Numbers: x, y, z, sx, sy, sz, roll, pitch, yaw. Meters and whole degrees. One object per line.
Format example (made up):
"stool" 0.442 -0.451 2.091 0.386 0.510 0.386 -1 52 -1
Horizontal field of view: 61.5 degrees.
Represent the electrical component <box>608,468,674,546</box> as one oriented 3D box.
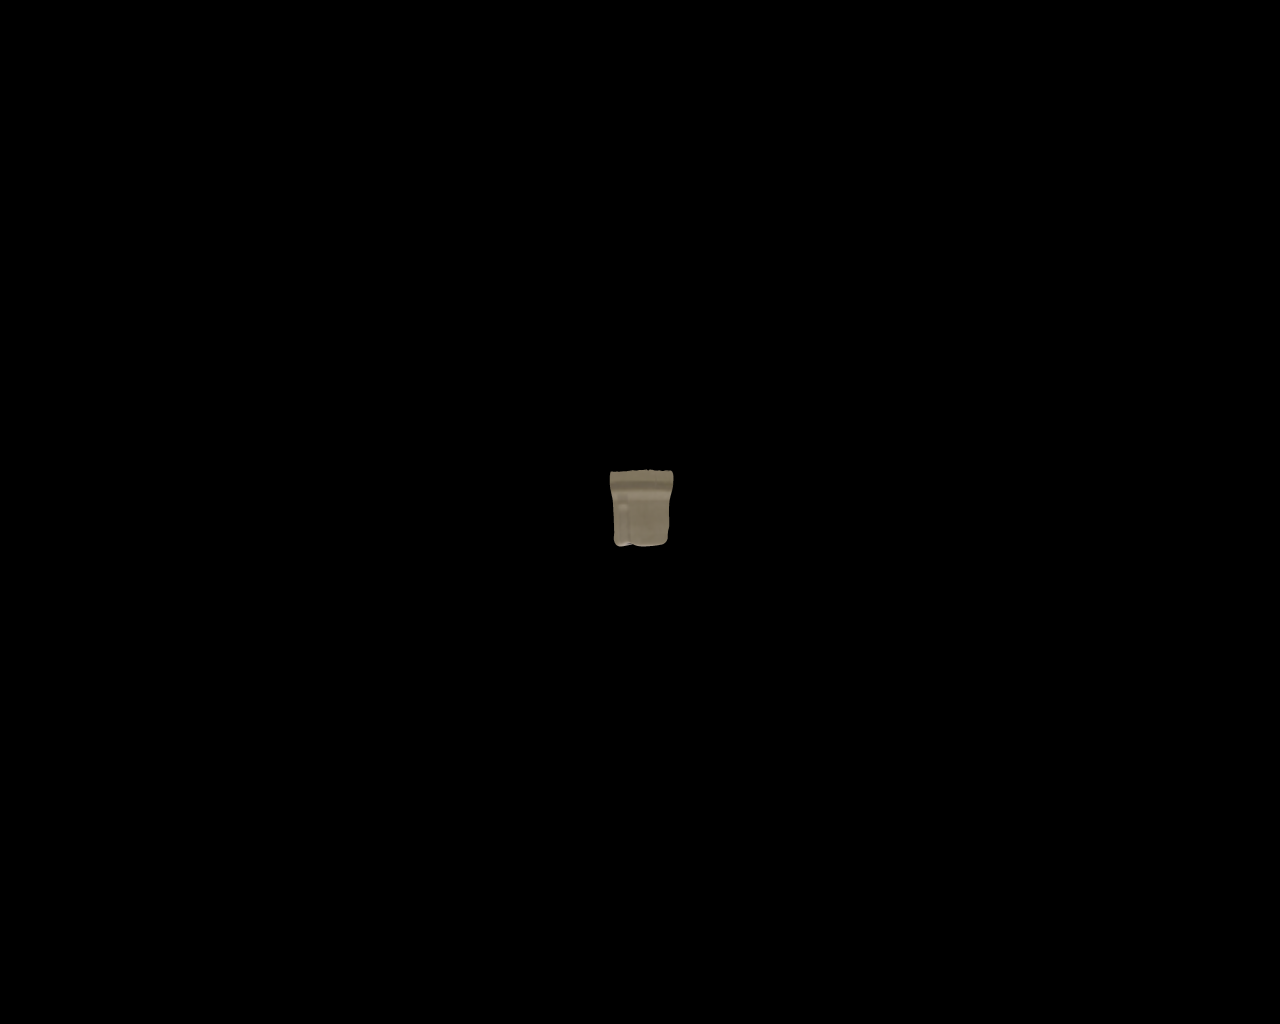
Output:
"electrical component" 0.001 -0.003 0.650 0.040 0.046 0.040 0 -2 0
